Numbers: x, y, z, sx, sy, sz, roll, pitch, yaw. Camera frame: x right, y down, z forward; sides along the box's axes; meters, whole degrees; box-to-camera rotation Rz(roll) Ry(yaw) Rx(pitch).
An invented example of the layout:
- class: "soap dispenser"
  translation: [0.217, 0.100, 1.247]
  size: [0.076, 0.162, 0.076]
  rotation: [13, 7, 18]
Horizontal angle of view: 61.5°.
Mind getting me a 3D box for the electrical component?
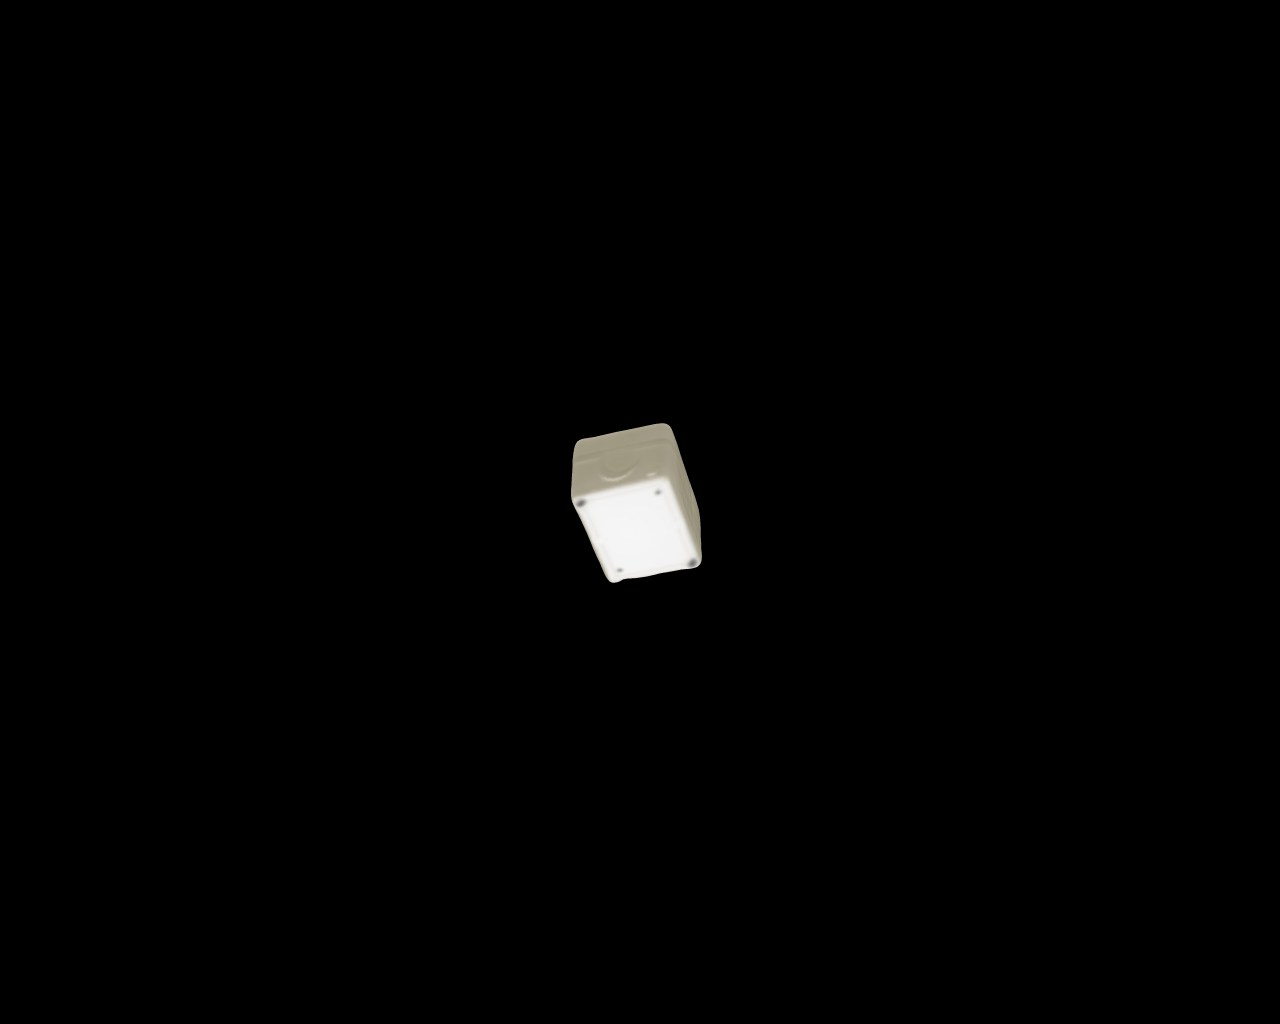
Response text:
- class: "electrical component"
  translation: [0.001, -0.003, 0.650]
  size: [0.062, 0.061, 0.096]
  rotation: [-11, -47, 11]
